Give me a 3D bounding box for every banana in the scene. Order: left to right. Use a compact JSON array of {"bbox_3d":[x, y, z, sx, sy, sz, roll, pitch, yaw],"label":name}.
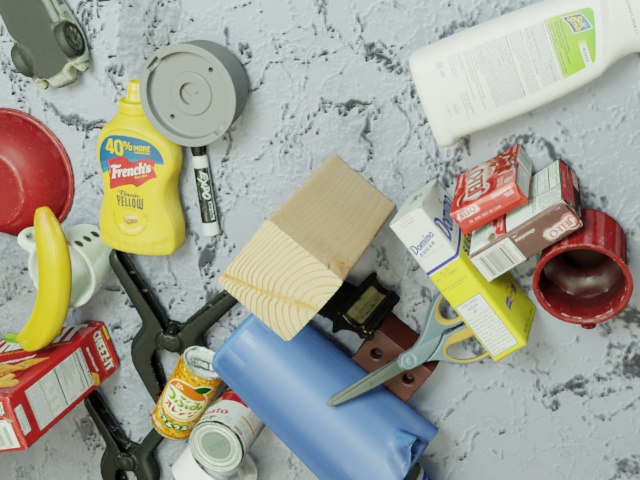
[{"bbox_3d":[-0.309,0.057,1.191,0.069,0.037,0.198,27,119,5],"label":"banana"}]

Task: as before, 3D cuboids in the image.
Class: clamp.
[{"bbox_3d":[-0.229,0.267,1.337,0.120,0.039,0.171,6,117,22],"label":"clamp"},{"bbox_3d":[-0.182,0.105,1.252,0.164,0.036,0.210,19,119,2],"label":"clamp"}]

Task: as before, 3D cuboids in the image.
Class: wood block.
[{"bbox_3d":[-0.007,0.002,1.059,0.091,0.205,0.090,41,118,-1],"label":"wood block"}]

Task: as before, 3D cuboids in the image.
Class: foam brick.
[{"bbox_3d":[0.084,0.127,1.164,0.078,0.051,0.053,38,118,1],"label":"foam brick"}]

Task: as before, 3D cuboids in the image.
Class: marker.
[{"bbox_3d":[-0.129,-0.064,1.180,0.020,0.020,0.121,0,111,19],"label":"marker"}]

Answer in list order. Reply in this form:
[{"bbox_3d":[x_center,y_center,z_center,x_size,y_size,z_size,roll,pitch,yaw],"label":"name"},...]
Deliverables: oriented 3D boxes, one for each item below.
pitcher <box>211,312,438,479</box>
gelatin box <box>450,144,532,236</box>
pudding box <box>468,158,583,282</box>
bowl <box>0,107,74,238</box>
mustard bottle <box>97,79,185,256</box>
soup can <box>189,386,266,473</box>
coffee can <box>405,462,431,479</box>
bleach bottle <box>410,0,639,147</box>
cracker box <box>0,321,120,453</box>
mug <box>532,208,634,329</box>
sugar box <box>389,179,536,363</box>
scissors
[{"bbox_3d":[-0.003,0.184,1.184,0.243,0.145,0.149,42,105,3],"label":"pitcher"},{"bbox_3d":[0.167,-0.051,1.043,0.073,0.089,0.030,-29,109,27],"label":"gelatin box"},{"bbox_3d":[0.200,-0.020,1.042,0.114,0.090,0.039,-32,110,27],"label":"pudding box"},{"bbox_3d":[-0.370,-0.069,1.241,0.162,0.055,0.162,7,113,17],"label":"bowl"},{"bbox_3d":[-0.198,-0.081,1.175,0.096,0.058,0.192,10,113,19],"label":"mustard bottle"},{"bbox_3d":[-0.101,0.214,1.235,0.068,0.102,0.068,7,113,17],"label":"soup can"},{"bbox_3d":[0.115,0.338,1.210,0.103,0.102,0.140,-35,97,27],"label":"coffee can"},{"bbox_3d":[0.216,-0.172,0.995,0.251,0.068,0.102,-16,106,21],"label":"bleach bottle"},{"bbox_3d":[-0.360,0.173,1.245,0.164,0.213,0.072,-11,105,22],"label":"cracker box"},{"bbox_3d":[0.259,0.032,1.044,0.093,0.081,0.117,-6,120,20],"label":"mug"},{"bbox_3d":[0.147,0.028,1.080,0.048,0.093,0.176,-33,98,26],"label":"sugar box"},{"bbox_3d":[0.095,0.105,1.118,0.201,0.016,0.096,-12,91,-11],"label":"scissors"}]
